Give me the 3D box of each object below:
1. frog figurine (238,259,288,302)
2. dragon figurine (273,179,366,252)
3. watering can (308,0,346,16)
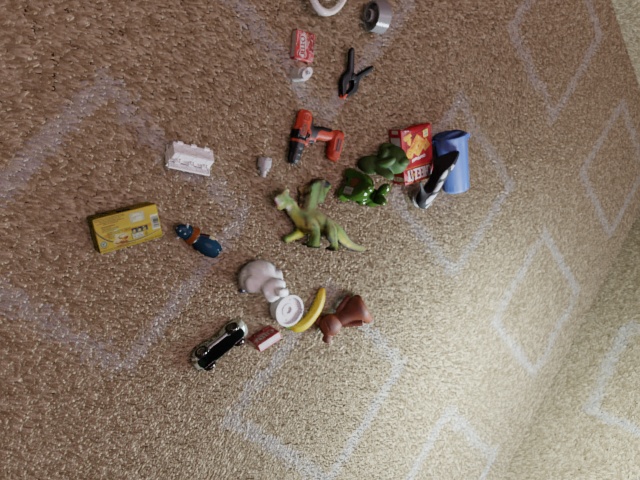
[{"bbox_3d":[-0.173,0.128,1.604,0.138,0.160,0.122,-2,99,-36],"label":"frog figurine"},{"bbox_3d":[0.005,-0.088,1.742,0.410,0.122,0.243,7,87,-38],"label":"dragon figurine"},{"bbox_3d":[0.023,-0.883,1.604,0.223,0.104,0.348,16,89,-36],"label":"watering can"}]
